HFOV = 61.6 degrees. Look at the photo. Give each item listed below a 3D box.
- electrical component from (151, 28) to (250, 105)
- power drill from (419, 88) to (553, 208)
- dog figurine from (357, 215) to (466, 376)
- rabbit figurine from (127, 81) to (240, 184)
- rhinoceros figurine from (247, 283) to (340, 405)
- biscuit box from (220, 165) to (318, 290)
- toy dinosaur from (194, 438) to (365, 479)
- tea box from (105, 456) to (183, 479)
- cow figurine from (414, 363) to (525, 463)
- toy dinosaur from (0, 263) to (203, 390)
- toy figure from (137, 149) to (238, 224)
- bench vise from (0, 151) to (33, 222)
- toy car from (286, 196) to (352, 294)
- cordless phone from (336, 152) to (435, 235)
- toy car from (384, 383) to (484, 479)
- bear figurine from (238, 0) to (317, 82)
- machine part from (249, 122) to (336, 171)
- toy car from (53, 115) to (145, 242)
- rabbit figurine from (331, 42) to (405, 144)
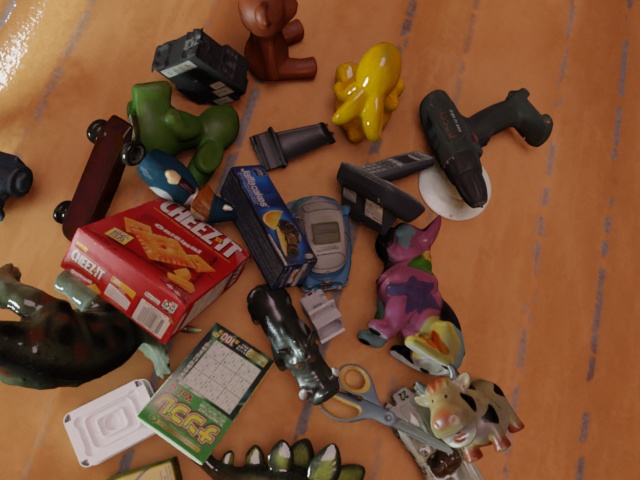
[{"bbox_3d":[-0.183,-0.270,0.863,0.115,0.134,0.058,-1,72,37],"label":"electrical component"},{"bbox_3d":[0.287,-0.170,0.920,0.207,0.086,0.232,-22,64,-10],"label":"power drill"},{"bbox_3d":[0.157,0.074,0.825,0.192,0.108,0.219,25,69,7],"label":"dog figurine"},{"bbox_3d":[-0.202,-0.169,0.844,0.170,0.121,0.159,-9,78,-26],"label":"rabbit figurine"},{"bbox_3d":[-0.036,0.145,0.775,0.073,0.112,0.190,-27,72,-17],"label":"rhinoceros figurine"},{"bbox_3d":[-0.081,-0.024,0.808,0.059,0.062,0.203,-8,55,-37],"label":"biscuit box"},{"bbox_3d":[0.009,0.391,0.712,0.471,0.105,0.198,37,72,4],"label":"toy dinosaur"},{"bbox_3d":[-0.219,0.384,0.701,0.098,0.068,0.169,-12,75,-12],"label":"tea box"},{"bbox_3d":[0.209,0.237,0.753,0.085,0.195,0.127,-37,67,24],"label":"cow figurine"},{"bbox_3d":[-0.305,0.119,0.652,0.192,0.404,0.131,24,102,19],"label":"toy dinosaur"},{"bbox_3d":[-0.192,-0.070,0.788,0.154,0.064,0.058,38,110,-14],"label":"toy figure"},{"bbox_3d":[-0.546,-0.066,0.759,0.224,0.128,0.240,21,65,-4],"label":"bench vise"},{"bbox_3d":[-0.002,-0.003,0.828,0.109,0.103,0.161,-5,73,-9],"label":"toy car"},{"bbox_3d":[0.134,-0.092,0.866,0.184,0.088,0.147,-23,35,-26],"label":"cordless phone"},{"bbox_3d":[0.169,0.307,0.785,0.073,0.056,0.202,-29,80,-15],"label":"toy car"},{"bbox_3d":[-0.069,-0.346,0.869,0.132,0.195,0.120,-16,74,-14],"label":"bear figurine"},{"bbox_3d":[-0.044,-0.163,0.902,0.139,0.039,0.084,-17,72,-11],"label":"machine part"},{"bbox_3d":[-0.324,-0.084,0.796,0.089,0.053,0.202,30,100,22],"label":"toy car"},{"bbox_3d":[0.075,-0.242,0.872,0.122,0.173,0.162,26,68,-4],"label":"rabbit figurine"}]
